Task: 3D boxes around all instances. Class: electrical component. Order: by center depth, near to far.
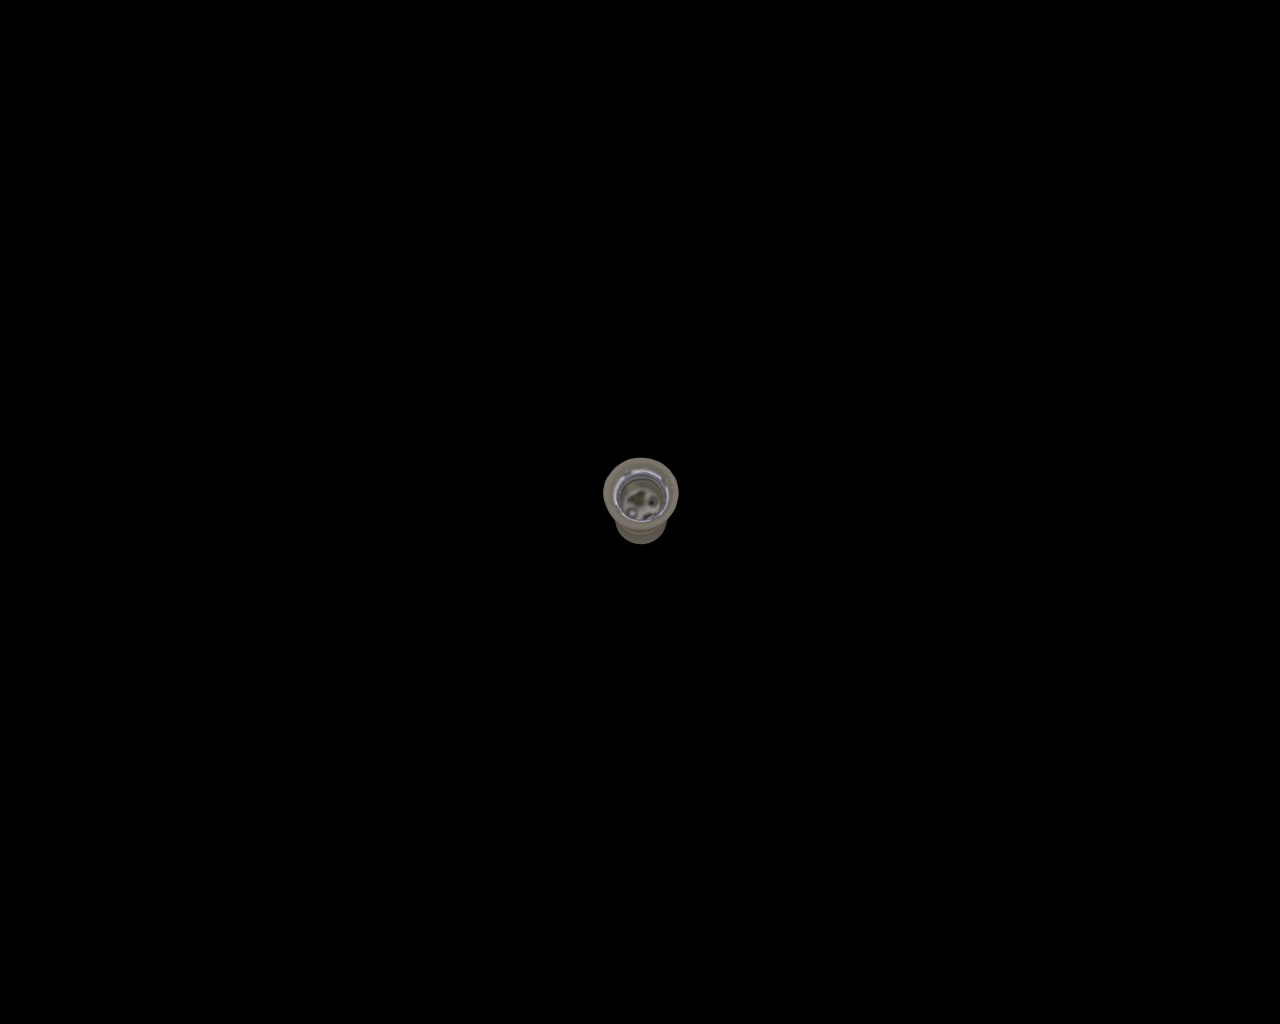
[{"bbox_3d":[0.001,-0.003,0.650,0.044,0.044,0.065,0,-16,0],"label":"electrical component"}]
